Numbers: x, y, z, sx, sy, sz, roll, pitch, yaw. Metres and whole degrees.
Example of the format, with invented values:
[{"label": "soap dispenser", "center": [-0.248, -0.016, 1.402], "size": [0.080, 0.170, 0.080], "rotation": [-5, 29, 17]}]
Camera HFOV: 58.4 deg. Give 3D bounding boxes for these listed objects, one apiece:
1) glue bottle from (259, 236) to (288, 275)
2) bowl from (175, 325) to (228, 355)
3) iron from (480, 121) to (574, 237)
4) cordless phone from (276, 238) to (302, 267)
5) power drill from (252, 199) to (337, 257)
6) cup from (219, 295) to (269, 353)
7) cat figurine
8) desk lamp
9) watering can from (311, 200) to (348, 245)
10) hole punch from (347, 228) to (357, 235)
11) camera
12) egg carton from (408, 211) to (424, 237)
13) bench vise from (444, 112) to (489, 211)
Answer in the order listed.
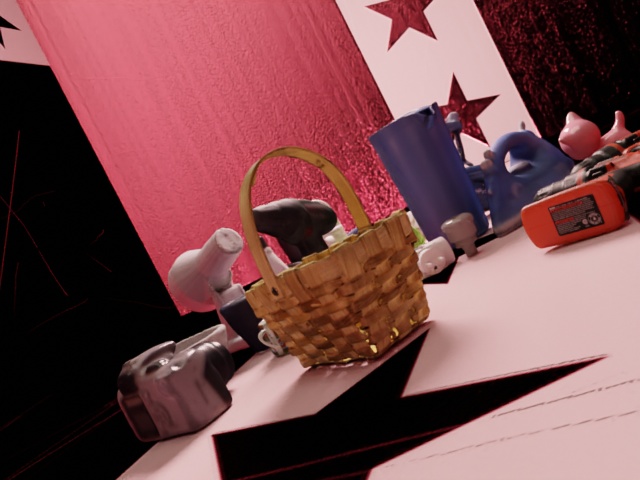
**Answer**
[{"label": "glue bottle", "center": [-0.091, 0.071, 1.205], "size": [0.078, 0.173, 0.037], "rotation": [-28, 2, -15]}, {"label": "bowl", "center": [-0.202, 0.196, 0.851], "size": [0.167, 0.075, 0.167], "rotation": [-27, 2, 1]}, {"label": "iron", "center": [0.321, -0.111, 0.944], "size": [0.118, 0.141, 0.259], "rotation": [-25, 3, 44]}, {"label": "cordless phone", "center": [-0.077, 0.050, 1.403], "size": [0.147, 0.185, 0.094], "rotation": [-25, 3, 46]}, {"label": "power drill", "center": [-0.015, 0.022, 0.953], "size": [0.075, 0.208, 0.230], "rotation": [-26, 2, 26]}, {"label": "cup", "center": [-0.091, 0.125, 0.927], "size": [0.117, 0.095, 0.092], "rotation": [-27, 2, 8]}, {"label": "cat figurine", "center": [0.455, -0.166, 0.947], "size": [0.128, 0.118, 0.067], "rotation": [-27, 2, 0]}, {"label": "desk lamp", "center": [-0.168, 0.093, 1.059], "size": [0.202, 0.213, 0.118], "rotation": [-25, 3, 43]}, {"label": "watering can", "center": [0.010, 0.006, 1.273], "size": [0.101, 0.194, 0.172], "rotation": [-28, 3, -30]}, {"label": "hole punch", "center": [0.081, 0.023, 1.381], "size": [0.109, 0.091, 0.101], "rotation": [-29, 3, -39]}, {"label": "camera", "center": [-0.167, 0.169, 0.714], "size": [0.142, 0.101, 0.137], "rotation": [-25, 3, 40]}, {"label": "egg carton", "center": [0.256, -0.051, 1.304], "size": [0.107, 0.069, 0.150], "rotation": [-28, 2, -15]}, {"label": "bench vise", "center": [0.273, -0.138, 1.137], "size": [0.208, 0.220, 0.121], "rotation": [-29, 3, -38]}]
